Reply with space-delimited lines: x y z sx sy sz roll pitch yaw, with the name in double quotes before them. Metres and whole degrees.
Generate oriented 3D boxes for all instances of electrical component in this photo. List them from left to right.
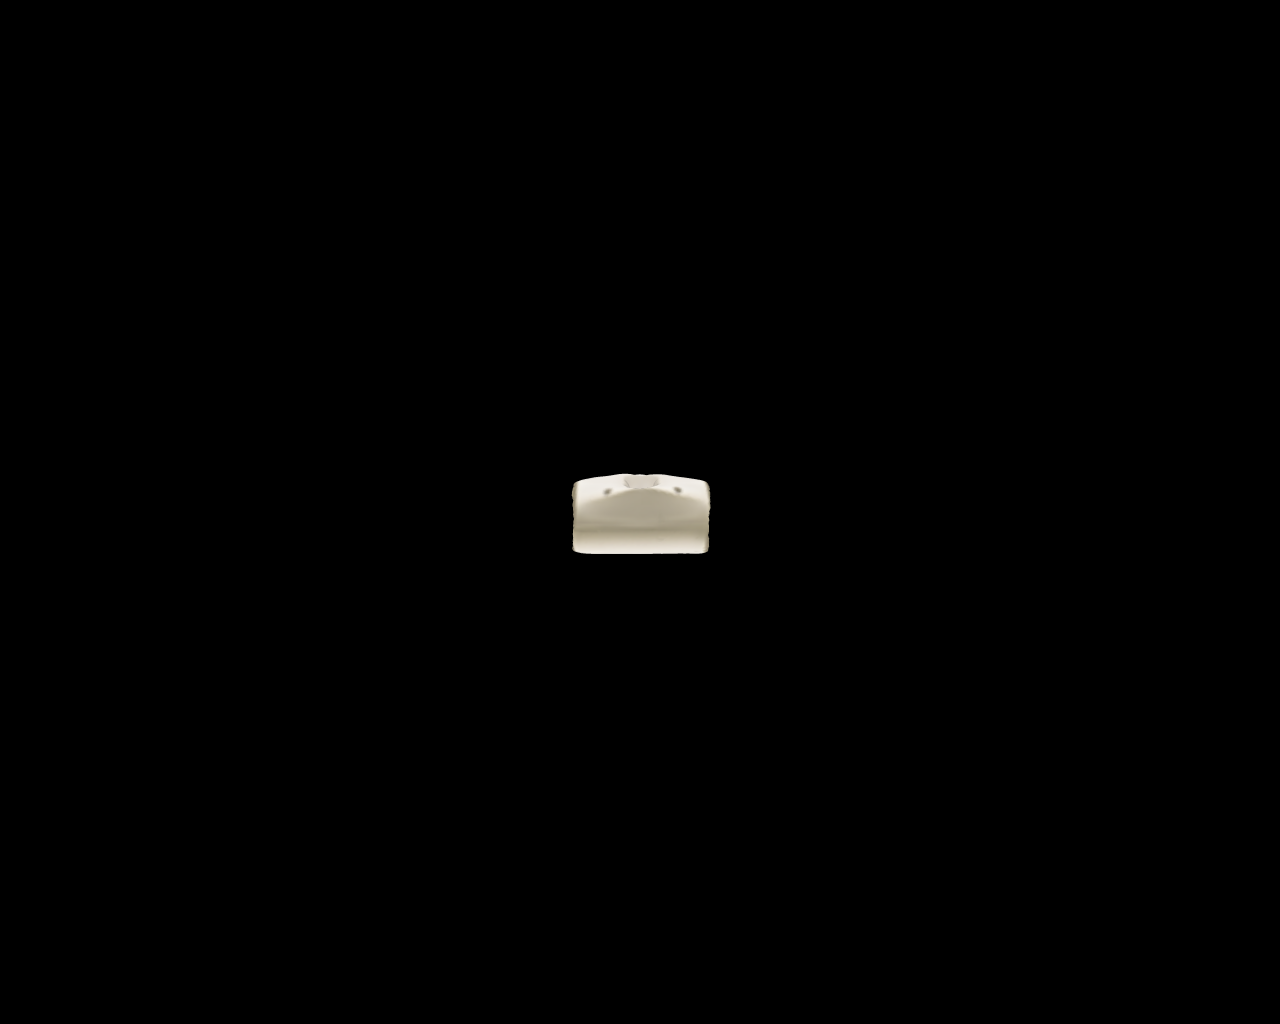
"electrical component" 0.001 -0.003 0.650 0.077 0.043 0.079 0 16 0
